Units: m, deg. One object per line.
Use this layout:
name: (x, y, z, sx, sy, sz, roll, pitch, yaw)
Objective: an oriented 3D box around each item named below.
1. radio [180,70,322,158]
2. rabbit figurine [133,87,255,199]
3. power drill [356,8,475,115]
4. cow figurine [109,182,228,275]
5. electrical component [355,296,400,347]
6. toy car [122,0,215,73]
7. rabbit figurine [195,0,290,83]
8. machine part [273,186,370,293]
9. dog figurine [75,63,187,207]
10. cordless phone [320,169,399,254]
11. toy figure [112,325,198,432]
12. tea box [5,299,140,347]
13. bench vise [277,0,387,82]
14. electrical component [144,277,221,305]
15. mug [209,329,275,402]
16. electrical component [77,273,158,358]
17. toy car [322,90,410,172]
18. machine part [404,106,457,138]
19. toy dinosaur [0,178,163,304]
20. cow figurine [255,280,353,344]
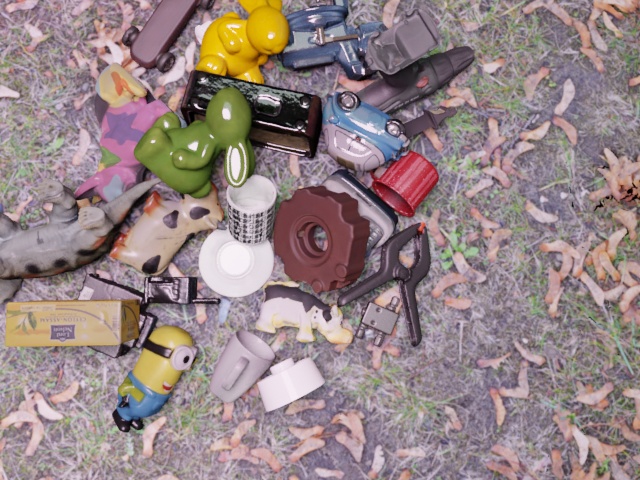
radio: (-0.111, -0.209, 0.905, 0.230, 0.131, 0.073, 11, 83, -2)
rabbit figurine: (-0.165, -0.145, 0.804, 0.170, 0.121, 0.159, -37, 103, 18)
power drill: (0.156, -0.292, 0.886, 0.232, 0.207, 0.086, -28, 84, 8)
cow figurine: (-0.243, -0.023, 0.904, 0.127, 0.086, 0.195, 38, 96, -26)
electrical component: (0.103, 0.136, 0.943, 0.063, 0.021, 0.094, 25, 85, 0)
toy car: (-0.264, -0.393, 0.952, 0.089, 0.053, 0.202, 34, 89, -3)
rabbit figurine: (-0.107, -0.335, 0.887, 0.122, 0.173, 0.162, 20, 80, -38)
machine part: (-0.002, -0.003, 0.882, 0.180, 0.056, 0.179, 8, 103, 37)
dog figurine: (-0.344, -0.161, 0.907, 0.191, 0.108, 0.219, 40, 88, 0)
cordless phone: (0.031, -0.016, 0.931, 0.146, 0.089, 0.184, 41, 104, 0)
toy figure: (-0.279, 0.226, 0.894, 0.089, 0.082, 0.180, 37, 88, -2)
tea box: (-0.378, 0.126, 0.831, 0.170, 0.098, 0.068, -2, 85, 0)
bench vise: (0.025, -0.396, 0.926, 0.224, 0.129, 0.240, -9, 98, 6)
electrical component: (-0.230, 0.085, 0.908, 0.119, 0.075, 0.047, -1, 86, 2)
mug: (-0.136, 0.219, 0.891, 0.081, 0.109, 0.107, 33, 99, -5)
electrical component: (-0.350, 0.132, 0.909, 0.134, 0.058, 0.115, 25, 87, 0)
toy car: (0.063, -0.166, 0.889, 0.162, 0.109, 0.103, 33, 85, 9)
machine part: (0.168, -0.201, 0.950, 0.139, 0.084, 0.039, -24, 112, 5)
toy dinosaur: (-0.429, 0.003, 0.861, 0.405, 0.192, 0.131, -12, 71, -9)
cow figurine: (-0.021, 0.125, 0.920, 0.167, 0.068, 0.098, 11, 79, -2)
